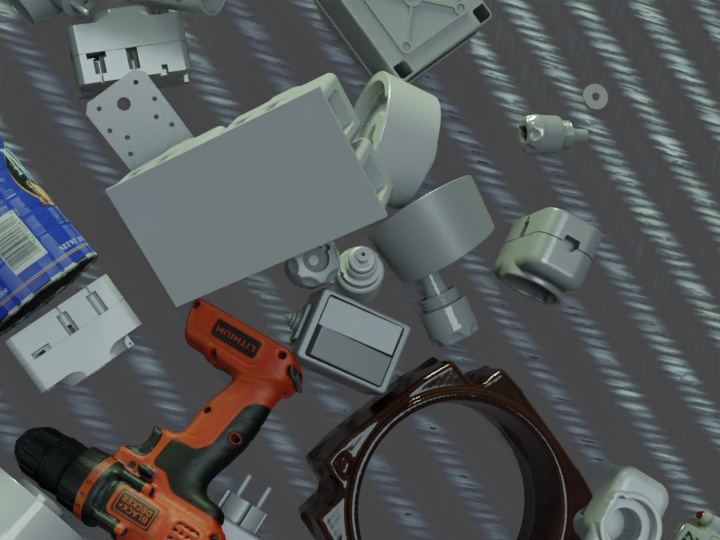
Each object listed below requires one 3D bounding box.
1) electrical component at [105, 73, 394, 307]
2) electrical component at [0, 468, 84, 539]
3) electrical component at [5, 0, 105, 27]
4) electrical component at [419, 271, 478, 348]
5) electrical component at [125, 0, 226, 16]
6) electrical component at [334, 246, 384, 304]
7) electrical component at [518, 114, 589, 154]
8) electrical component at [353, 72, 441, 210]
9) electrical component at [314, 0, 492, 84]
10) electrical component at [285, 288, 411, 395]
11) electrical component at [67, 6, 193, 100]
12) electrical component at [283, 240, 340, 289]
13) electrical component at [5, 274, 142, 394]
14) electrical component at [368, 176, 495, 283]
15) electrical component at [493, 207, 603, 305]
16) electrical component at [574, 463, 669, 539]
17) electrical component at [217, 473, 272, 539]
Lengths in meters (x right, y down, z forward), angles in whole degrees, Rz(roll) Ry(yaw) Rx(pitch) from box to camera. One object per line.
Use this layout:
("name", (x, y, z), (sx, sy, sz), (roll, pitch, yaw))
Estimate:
("electrical component", (-0.081, -0.061, 0.817), (0.186, 0.060, 0.105), (-22, 108, 19))
("electrical component", (-0.252, 0.188, 0.780), (0.099, 0.099, 0.064), (43, 69, -6))
("electrical component", (-0.233, -0.226, 0.850), (0.079, 0.044, 0.077), (37, 74, 24))
("electrical component", (0.070, 0.031, 0.906), (0.043, 0.043, 0.062), (-25, 93, -15))
("electrical component", (-0.146, -0.248, 0.863), (0.077, 0.044, 0.079), (13, 93, 21))
("electrical component", (0.000, 0.000, 0.879), (0.040, 0.078, 0.040), (1, 71, -4))
("electrical component", (0.173, -0.120, 0.955), (0.061, 0.035, 0.035), (0, 84, -17))
("electrical component", (0.028, -0.101, 0.881), (0.060, 0.108, 0.108), (17, 80, -18))
("electrical component", (0.037, -0.223, 0.921), (0.109, 0.056, 0.108), (-38, 94, -15))
("electrical component", (-0.015, 0.056, 0.874), (0.096, 0.061, 0.061), (25, 78, -10))
("electrical component", (-0.186, -0.175, 0.862), (0.089, 0.050, 0.055), (-11, 88, -15))
("electrical component", (-0.042, -0.006, 0.873), (0.043, 0.062, 0.043), (2, 83, -14))
("electrical component", (-0.217, 0.053, 0.828), (0.089, 0.050, 0.055), (-36, 93, -16))
("electrical component", (0.059, -0.035, 0.884), (0.099, 0.099, 0.064), (-34, 99, -15))
("electrical component", (0.155, -0.010, 0.906), (0.054, 0.095, 0.059), (28, 78, -10))
("electrical component", (0.217, 0.216, 0.915), (0.054, 0.059, 0.095), (32, 77, -8))
("electrical component", (-0.099, 0.198, 0.843), (0.066, 0.047, 0.076), (34, 77, -8))
